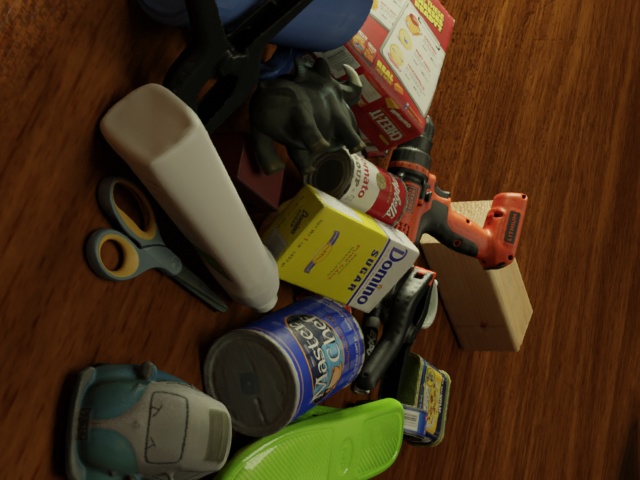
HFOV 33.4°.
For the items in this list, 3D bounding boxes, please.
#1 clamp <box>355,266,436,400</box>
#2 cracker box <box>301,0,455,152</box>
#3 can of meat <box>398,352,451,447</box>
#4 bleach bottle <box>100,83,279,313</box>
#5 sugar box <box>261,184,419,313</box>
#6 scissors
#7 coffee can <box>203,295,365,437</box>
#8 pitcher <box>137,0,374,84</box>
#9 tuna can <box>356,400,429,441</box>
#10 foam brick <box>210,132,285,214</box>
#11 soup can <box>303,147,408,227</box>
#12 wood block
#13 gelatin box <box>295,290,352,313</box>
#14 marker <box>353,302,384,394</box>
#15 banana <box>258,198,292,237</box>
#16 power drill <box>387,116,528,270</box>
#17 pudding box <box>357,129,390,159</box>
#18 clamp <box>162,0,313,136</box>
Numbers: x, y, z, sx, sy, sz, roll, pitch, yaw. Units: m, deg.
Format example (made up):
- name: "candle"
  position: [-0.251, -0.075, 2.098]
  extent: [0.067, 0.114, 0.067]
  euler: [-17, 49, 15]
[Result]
- name: "clamp"
  position: [0.088, 0.111, 1.237]
  extent: [0.120, 0.039, 0.171]
  euler: [29, 77, -72]
- name: "cracker box"
  position: [0.066, -0.232, 1.218]
  extent: [0.164, 0.072, 0.213]
  euler: [45, 42, -28]
- name: "can of meat"
  position: [0.118, 0.199, 1.336]
  extent: [0.083, 0.058, 0.102]
  euler: [40, 54, -50]
- name: "bleach bottle"
  position: [-0.099, -0.020, 0.954]
  extent: [0.068, 0.103, 0.250]
  euler: [-40, 138, -11]
- name: "sugar box"
  position: [0.020, 0.013, 1.103]
  extent: [0.176, 0.093, 0.048]
  euler: [24, 22, -46]
- name: "scissors"
  position: [-0.143, 0.031, 0.935]
  extent: [0.201, 0.016, 0.096]
  euler: [61, 40, -38]
- name: "coffee can"
  position: [-0.032, 0.119, 1.034]
  extent: [0.140, 0.103, 0.103]
  euler: [-21, 106, -59]
- name: "pitcher"
  position: [-0.065, -0.237, 0.999]
  extent: [0.242, 0.145, 0.149]
  euler: [-11, 85, -56]
- name: "tuna can"
  position: [0.082, 0.211, 1.243]
  extent: [0.086, 0.086, 0.034]
  euler: [32, 62, -55]
- name: "foam brick"
  position: [-0.077, -0.063, 1.022]
  extent: [0.078, 0.053, 0.051]
  euler: [38, 56, -52]
- name: "soup can"
  position: [0.038, -0.054, 1.137]
  extent: [0.102, 0.069, 0.068]
  euler: [23, 67, -48]
- name: "wood block"
  position: [0.221, 0.053, 1.494]
  extent: [0.090, 0.091, 0.206]
  euler: [-60, 137, -42]
- name: "gelatin box"
  position: [0.008, 0.089, 1.180]
  extent: [0.073, 0.030, 0.089]
  euler: [-32, 115, -57]
- name: "marker"
  position: [0.059, 0.124, 1.276]
  extent: [0.020, 0.020, 0.121]
  euler: [41, 53, -51]
- name: "banana"
  position: [-0.005, -0.016, 1.158]
  extent: [0.197, 0.037, 0.069]
  euler: [17, 73, -59]
- name: "power drill"
  position: [0.167, -0.052, 1.349]
  extent: [0.187, 0.057, 0.184]
  euler: [19, 79, -17]
- name: "pudding box"
  position: [0.069, -0.166, 1.298]
  extent: [0.113, 0.039, 0.090]
  euler: [-60, 138, -43]
- name: "clamp"
  position: [-0.087, -0.163, 0.904]
  extent: [0.164, 0.210, 0.036]
  euler: [-7, 51, -47]
